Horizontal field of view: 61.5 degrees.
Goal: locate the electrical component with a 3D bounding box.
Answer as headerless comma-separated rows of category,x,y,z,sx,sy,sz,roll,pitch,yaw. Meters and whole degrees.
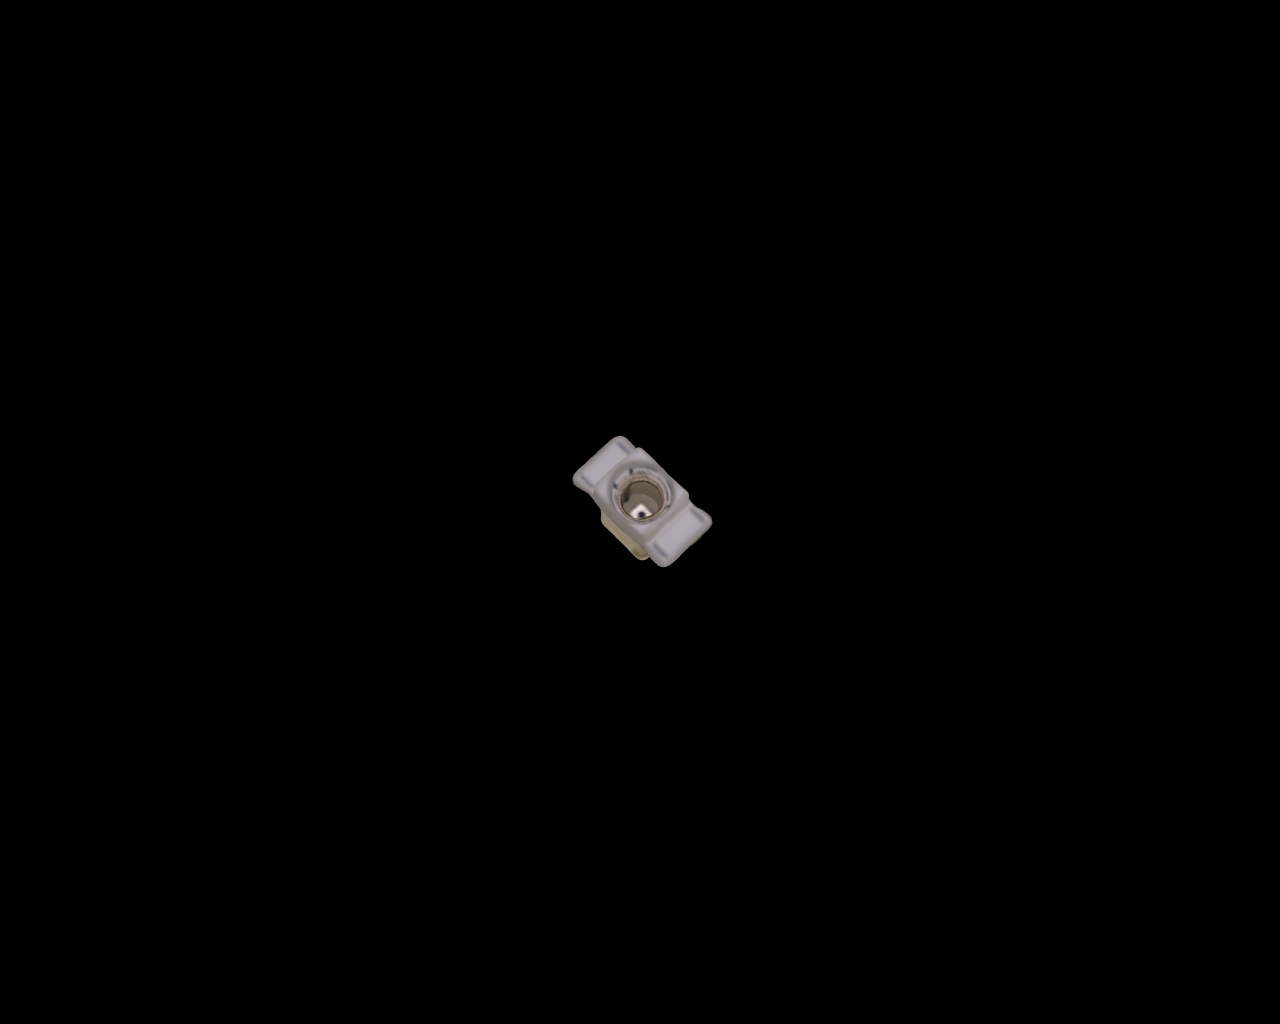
electrical component,0.001,-0.003,0.650,0.042,0.081,0.063,-41,-15,-14
